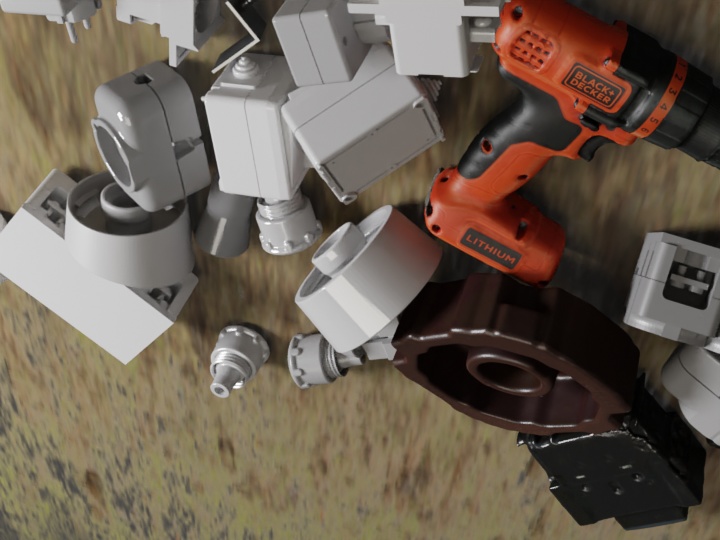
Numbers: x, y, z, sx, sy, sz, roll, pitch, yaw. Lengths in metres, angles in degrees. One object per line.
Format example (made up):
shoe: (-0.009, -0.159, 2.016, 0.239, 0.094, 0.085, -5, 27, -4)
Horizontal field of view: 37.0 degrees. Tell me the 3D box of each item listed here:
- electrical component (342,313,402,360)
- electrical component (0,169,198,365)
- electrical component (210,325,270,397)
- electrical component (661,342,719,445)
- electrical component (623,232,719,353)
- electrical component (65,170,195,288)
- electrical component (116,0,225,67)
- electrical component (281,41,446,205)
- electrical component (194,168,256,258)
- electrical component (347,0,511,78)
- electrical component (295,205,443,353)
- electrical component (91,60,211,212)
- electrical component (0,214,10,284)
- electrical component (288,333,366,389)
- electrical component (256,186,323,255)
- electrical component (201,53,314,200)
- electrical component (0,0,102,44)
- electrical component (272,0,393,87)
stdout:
electrical component: (0.012, 0.045, 0.855, 0.055, 0.048, 0.066, -7, 128, 19)
electrical component: (-0.222, -0.004, 0.898, 0.150, 0.061, 0.089, 39, 134, -15)
electrical component: (-0.109, 0.082, 0.930, 0.048, 0.062, 0.048, 12, 135, 13)
electrical component: (0.266, 0.083, 0.761, 0.095, 0.054, 0.059, 41, 137, 10)
electrical component: (0.253, 0.027, 0.690, 0.150, 0.089, 0.061, 17, 94, 7)
electrical component: (-0.177, -0.032, 0.829, 0.099, 0.099, 0.064, 16, 129, 9)
electrical component: (-0.125, -0.181, 0.705, 0.064, 0.042, 0.081, 19, 135, 10)
electrical component: (0.006, -0.100, 0.687, 0.096, 0.061, 0.061, -33, 155, 3)
electrical component: (-0.100, -0.047, 0.821, 0.044, 0.044, 0.065, 23, 131, 2)
electrical component: (0.051, -0.162, 0.588, 0.079, 0.121, 0.063, 6, 135, 18)
electrical component: (0.000, 0.000, 0.777, 0.060, 0.108, 0.108, 45, 133, -12)
electrical component: (-0.151, -0.093, 0.772, 0.054, 0.059, 0.095, 39, 149, 39)
electrical component: (-0.328, -0.020, 0.941, 0.045, 0.045, 0.055, 14, 135, 11)
electrical component: (-0.026, 0.073, 0.900, 0.062, 0.048, 0.048, -8, 127, 20)
electrical component: (-0.057, -0.045, 0.802, 0.048, 0.048, 0.062, -2, 124, 25)
electrical component: (-0.064, -0.103, 0.736, 0.061, 0.061, 0.096, 9, 134, 16)
electrical component: (-0.191, -0.185, 0.698, 0.047, 0.083, 0.075, 8, 134, 17)
electrical component: (0.002, -0.154, 0.645, 0.076, 0.083, 0.047, -2, 130, 25)
